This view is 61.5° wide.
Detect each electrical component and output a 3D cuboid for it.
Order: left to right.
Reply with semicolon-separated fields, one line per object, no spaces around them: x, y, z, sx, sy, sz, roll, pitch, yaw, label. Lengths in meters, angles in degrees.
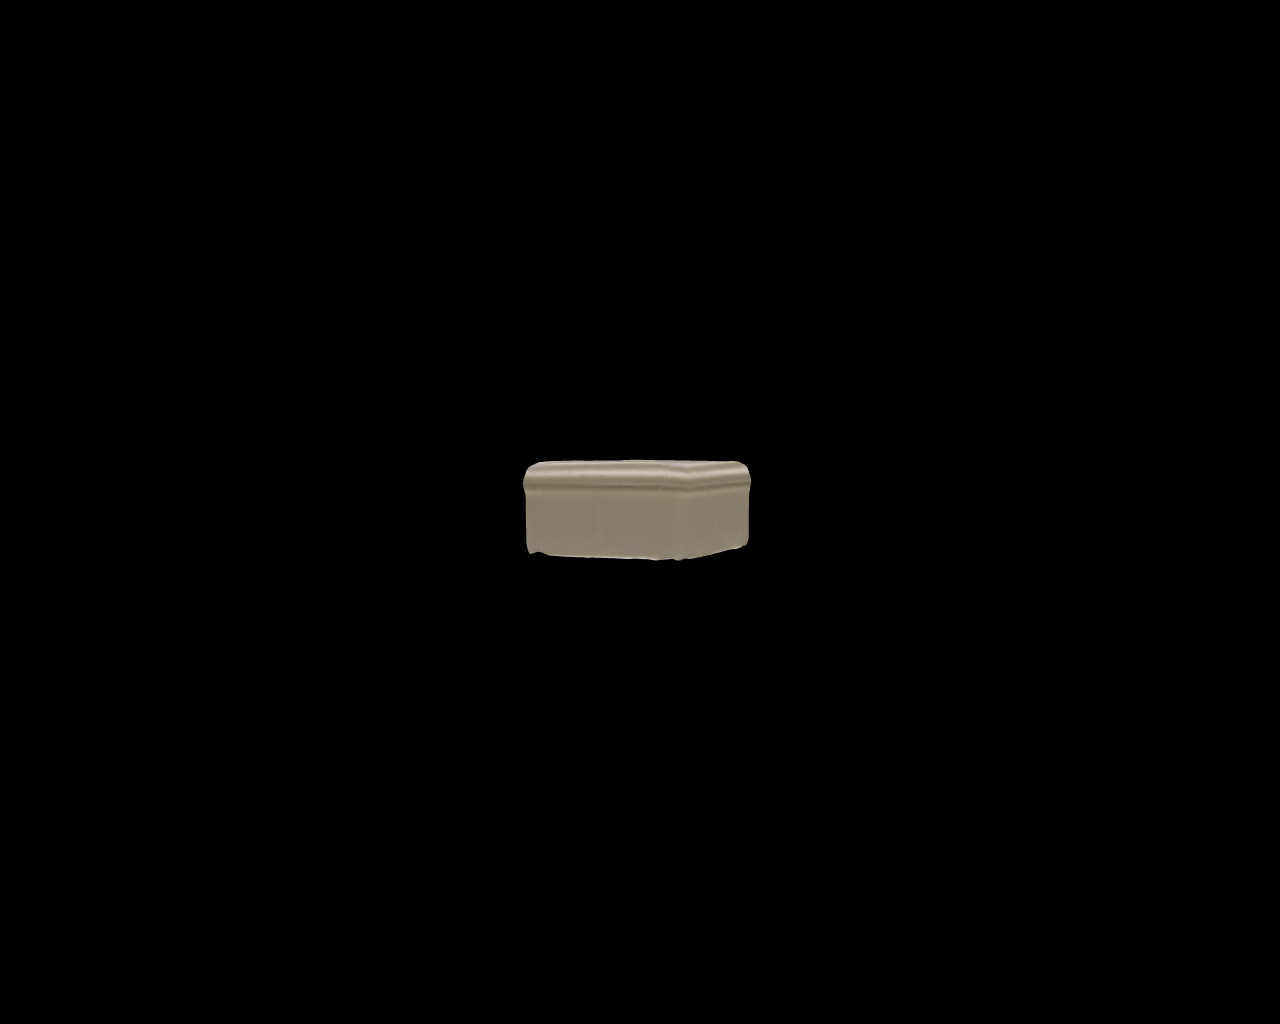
0.001;-0.003;0.650;0.109;0.056;0.109;2;4;27;electrical component
